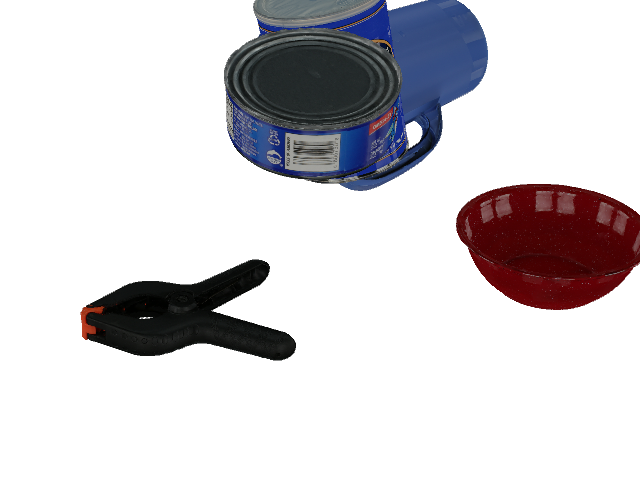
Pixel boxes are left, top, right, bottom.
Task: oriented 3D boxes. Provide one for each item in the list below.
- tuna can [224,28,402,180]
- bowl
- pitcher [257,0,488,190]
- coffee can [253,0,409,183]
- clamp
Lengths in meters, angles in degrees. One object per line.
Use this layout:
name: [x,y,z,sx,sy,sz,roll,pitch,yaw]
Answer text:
tuna can: [-0.004,-0.068,0.521,0.086,0.034,0.086,1,42,-1]
bowl: [0.193,0.011,0.900,0.162,0.055,0.162,0,30,0]
pitcher: [0.060,-0.159,1.088,0.242,0.149,0.145,-26,30,-32]
coffee can: [0.011,-0.131,0.850,0.103,0.140,0.103,-9,32,5]
clamp: [-0.109,0.055,0.883,0.171,0.039,0.120,3,28,-8]
